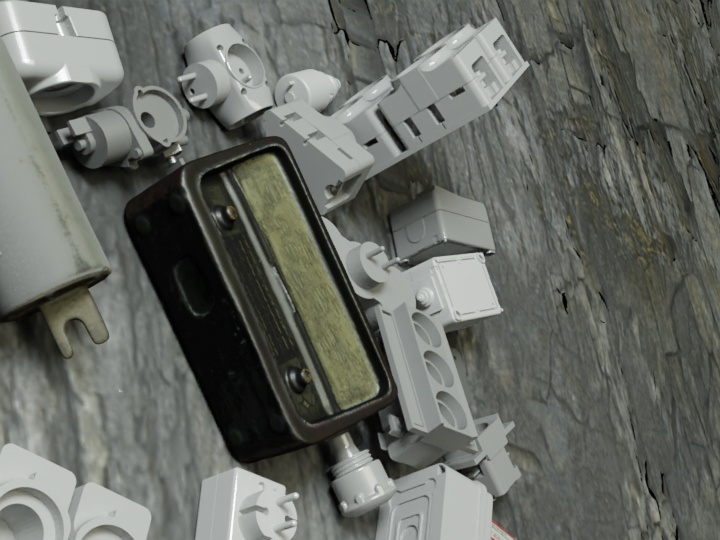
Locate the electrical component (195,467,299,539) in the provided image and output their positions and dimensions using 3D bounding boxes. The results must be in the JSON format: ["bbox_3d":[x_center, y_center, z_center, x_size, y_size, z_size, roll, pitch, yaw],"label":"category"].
[{"bbox_3d":[-0.069,0.169,0.725,0.047,0.077,0.065,31,48,-36],"label":"electrical component"}]

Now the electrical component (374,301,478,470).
[{"bbox_3d":[0.044,0.096,0.884,0.079,0.063,0.121,26,36,-39],"label":"electrical component"}]

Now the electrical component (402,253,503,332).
[{"bbox_3d":[0.075,0.025,0.990,0.096,0.061,0.061,-6,74,-51],"label":"electrical component"}]

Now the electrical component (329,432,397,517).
[{"bbox_3d":[-0.004,0.157,0.837,0.048,0.048,0.062,-13,72,-52],"label":"electrical component"}]

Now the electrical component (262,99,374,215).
[{"bbox_3d":[-0.039,-0.098,0.912,0.089,0.050,0.056,40,35,13],"label":"electrical component"}]

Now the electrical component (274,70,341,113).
[{"bbox_3d":[-0.044,-0.162,0.977,0.078,0.040,0.040,-29,92,-53],"label":"electrical component"}]

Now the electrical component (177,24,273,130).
[{"bbox_3d":[-0.119,-0.155,0.882,0.079,0.044,0.077,-32,94,-52],"label":"electrical component"}]

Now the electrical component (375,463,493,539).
[{"bbox_3d":[0.057,0.219,0.843,0.057,0.078,0.113,34,46,-28],"label":"electrical component"}]

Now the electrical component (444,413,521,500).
[{"bbox_3d":[0.110,0.170,0.964,0.081,0.042,0.063,-29,94,-52],"label":"electrical component"}]

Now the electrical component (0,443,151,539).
[{"bbox_3d":[-0.187,0.201,0.581,0.105,0.060,0.186,36,45,-31],"label":"electrical component"}]

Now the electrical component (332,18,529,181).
[{"bbox_3d":[0.043,-0.145,0.949,0.060,0.186,0.105,55,38,-12],"label":"electrical component"}]

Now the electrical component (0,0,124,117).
[{"bbox_3d":[-0.217,-0.146,0.753,0.095,0.054,0.059,-7,75,-51],"label":"electrical component"}]

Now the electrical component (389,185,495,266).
[{"bbox_3d":[0.083,-0.038,1.036,0.096,0.062,0.061,11,61,-46],"label":"electrical component"}]

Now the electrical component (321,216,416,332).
[{"bbox_3d":[0.000,0.000,0.906,0.138,0.074,0.052,34,45,-32],"label":"electrical component"}]

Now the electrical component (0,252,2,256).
[{"bbox_3d":[-0.260,-0.020,0.622,0.061,0.062,0.096,-24,88,-53],"label":"electrical component"}]
